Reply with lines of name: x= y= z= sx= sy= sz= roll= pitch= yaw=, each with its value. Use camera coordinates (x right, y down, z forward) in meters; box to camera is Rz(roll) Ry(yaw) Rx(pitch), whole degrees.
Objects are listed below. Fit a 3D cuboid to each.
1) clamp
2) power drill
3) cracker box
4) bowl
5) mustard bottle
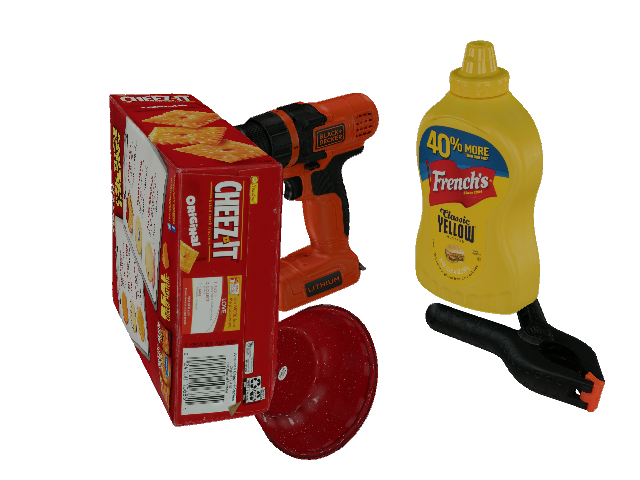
clamp: x=0.190 y=0.088 z=0.942 sx=0.120 sy=0.039 sz=0.172 roll=-24 pitch=43 yaw=-33
power drill: x=-0.025 y=-0.033 z=0.975 sx=0.184 sy=0.188 sz=0.057 roll=-19 pitch=33 yaw=-32
cracker box: x=-0.090 y=0.001 z=0.717 sx=0.072 sy=0.164 sz=0.214 roll=-4 pitch=20 yaw=-20
bowl: x=-0.022 y=0.137 z=1.078 sx=0.162 sy=0.162 sz=0.055 roll=0 pitch=-16 yaw=40
mustard bottle: x=0.113 y=-0.047 z=0.765 sx=0.058 sy=0.192 sz=0.096 roll=-23 pitch=31 yaw=-38
